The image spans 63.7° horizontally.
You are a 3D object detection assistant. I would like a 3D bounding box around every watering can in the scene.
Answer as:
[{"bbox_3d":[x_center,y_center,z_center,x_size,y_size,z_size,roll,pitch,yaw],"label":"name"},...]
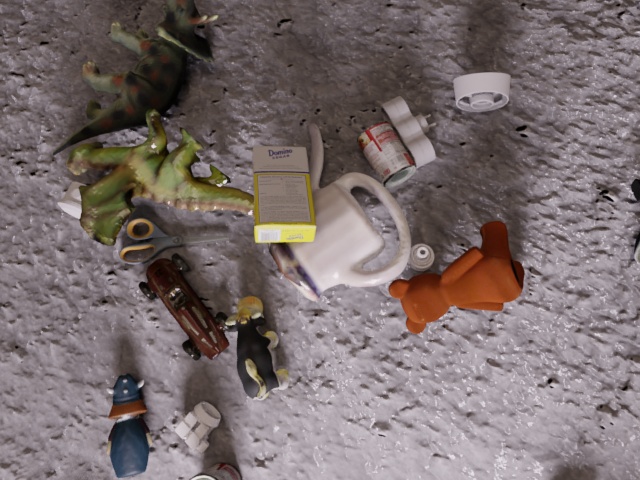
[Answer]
[{"bbox_3d":[0.003,-0.045,0.887,0.224,0.102,0.354,-35,58,-2],"label":"watering can"}]

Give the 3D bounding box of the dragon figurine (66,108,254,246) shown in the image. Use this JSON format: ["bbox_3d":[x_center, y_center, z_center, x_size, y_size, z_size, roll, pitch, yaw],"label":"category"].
[{"bbox_3d":[-0.287,-0.078,0.882,0.415,0.119,0.245,37,70,25],"label":"dragon figurine"}]
